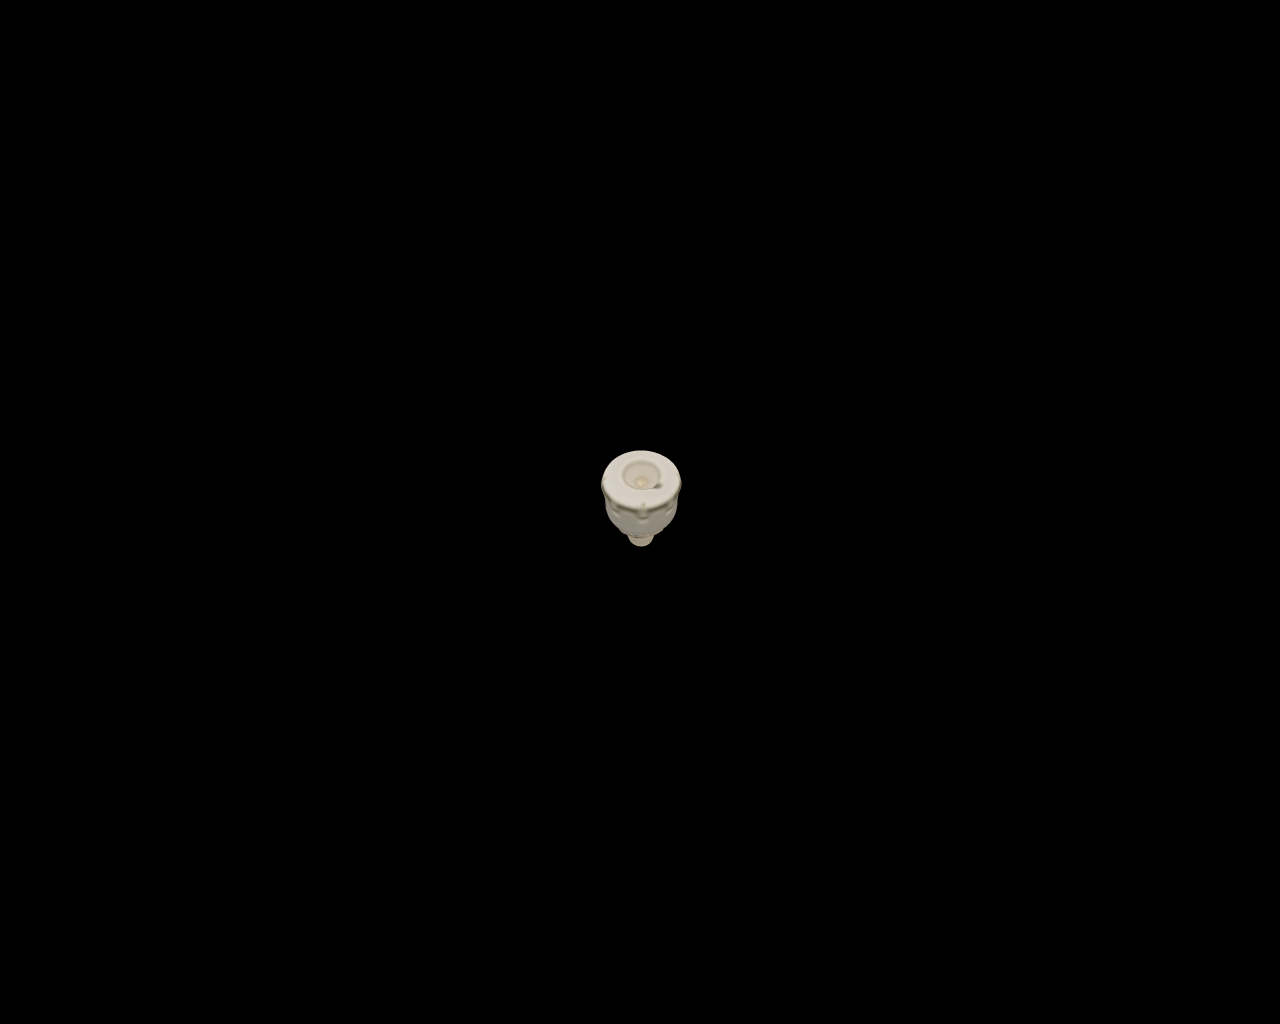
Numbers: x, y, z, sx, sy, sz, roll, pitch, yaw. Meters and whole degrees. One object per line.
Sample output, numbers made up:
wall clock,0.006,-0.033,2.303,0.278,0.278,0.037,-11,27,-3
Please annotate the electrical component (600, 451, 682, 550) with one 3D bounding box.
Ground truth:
electrical component,0.001,-0.003,0.650,0.048,0.048,0.062,0,-41,0
